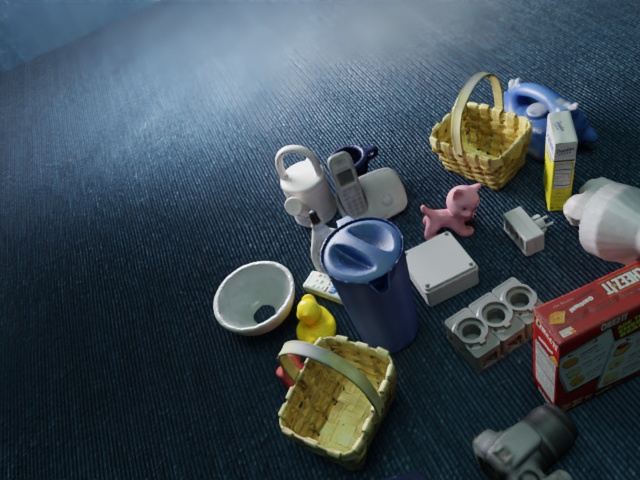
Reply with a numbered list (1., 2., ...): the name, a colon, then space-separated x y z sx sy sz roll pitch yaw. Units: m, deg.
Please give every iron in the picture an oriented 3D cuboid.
1. iron: 0.465 -0.280 1.232 0.119 0.142 0.257 -32 46 -9

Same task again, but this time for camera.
1. camera: 0.303 0.299 0.795 0.137 0.101 0.142 -36 47 -13

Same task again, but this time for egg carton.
1. egg carton: 0.532 -0.050 1.048 0.107 0.070 0.149 -41 48 -17

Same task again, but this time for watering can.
1. watering can: -0.033 -0.121 1.237 0.101 0.194 0.172 -19 46 4

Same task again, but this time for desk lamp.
1. desk lamp: 0.507 0.034 0.879 0.118 0.214 0.202 -34 47 -11

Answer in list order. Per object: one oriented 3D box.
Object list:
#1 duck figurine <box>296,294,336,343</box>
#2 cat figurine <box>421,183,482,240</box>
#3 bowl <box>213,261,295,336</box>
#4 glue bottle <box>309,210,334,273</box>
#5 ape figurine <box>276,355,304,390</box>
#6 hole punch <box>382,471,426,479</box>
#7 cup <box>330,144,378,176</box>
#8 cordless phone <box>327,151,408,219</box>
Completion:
1. duck figurine: -0.015 0.149 1.061 0.077 0.086 0.104 -14 46 8
2. cat figurine: 0.260 -0.063 1.128 0.127 0.118 0.067 -12 46 10
3. bowl: -0.120 0.127 1.129 0.167 0.075 0.167 -10 47 12
4. glue bottle: 0.010 0.004 1.122 0.078 0.173 0.037 -3 48 18
5. ape figurine: -0.042 0.225 0.998 0.077 0.092 0.076 -6 48 16
6. hole punch: 0.108 0.379 0.801 0.108 0.091 0.101 -22 45 1
7. cup: 0.084 -0.161 1.299 0.118 0.095 0.091 -25 45 -3
8. cordless phone: 0.095 -0.119 1.194 0.147 0.185 0.094 -26 45 -4
